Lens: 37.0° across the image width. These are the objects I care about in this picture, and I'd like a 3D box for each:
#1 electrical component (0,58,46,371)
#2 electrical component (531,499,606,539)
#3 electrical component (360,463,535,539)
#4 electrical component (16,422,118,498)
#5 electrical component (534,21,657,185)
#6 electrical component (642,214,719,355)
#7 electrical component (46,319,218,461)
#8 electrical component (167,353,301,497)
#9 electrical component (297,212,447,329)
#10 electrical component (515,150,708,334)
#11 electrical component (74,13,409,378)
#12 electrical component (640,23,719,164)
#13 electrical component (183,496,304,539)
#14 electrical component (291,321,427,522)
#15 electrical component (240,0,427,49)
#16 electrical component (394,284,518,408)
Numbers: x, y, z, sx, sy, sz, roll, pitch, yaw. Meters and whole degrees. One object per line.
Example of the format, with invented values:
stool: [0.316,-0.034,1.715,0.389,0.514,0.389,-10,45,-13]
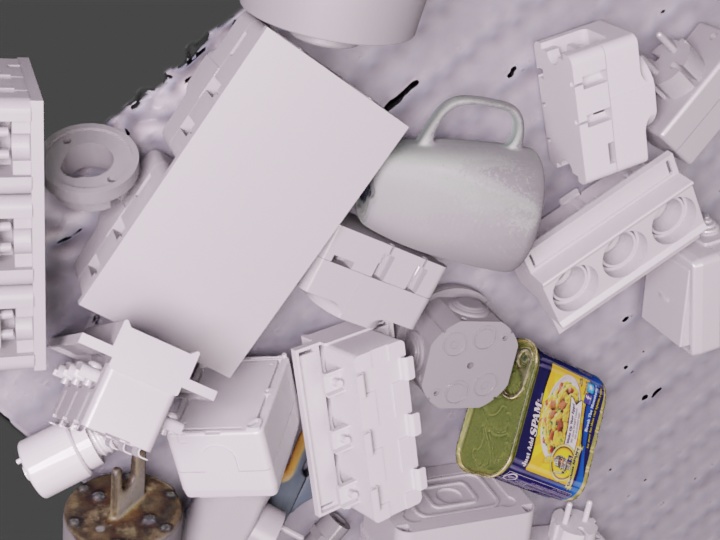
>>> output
electrical component: [-0.205,-0.030,0.575,0.062,0.089,0.150,-3,115,-21]
electrical component: [0.170,0.219,0.872,0.066,0.047,0.076,0,114,-22]
electrical component: [0.064,0.190,0.797,0.113,0.078,0.057,-4,113,-20]
electrical component: [-0.179,0.113,0.684,0.078,0.040,0.040,-26,121,-9]
electrical component: [0.156,-0.111,0.705,0.056,0.050,0.089,-21,120,-11]
electrical component: [0.247,0.006,0.791,0.061,0.061,0.096,-17,119,-14]
electrical component: [-0.140,0.068,0.618,0.079,0.121,0.063,27,75,-19]
electrical component: [-0.076,0.098,0.691,0.062,0.096,0.061,-4,120,12]
electrical component: [0.000,0.000,0.696,0.089,0.050,0.055,21,104,-29]
electrical component: [0.167,-0.024,0.742,0.121,0.063,0.078,-34,127,-4]
electrical component: [-0.074,-0.044,0.638,0.105,0.060,0.186,31,100,-31]
electrical component: [0.215,-0.129,0.722,0.076,0.047,0.083,34,98,-31]
electrical component: [-0.077,0.172,0.735,0.079,0.044,0.077,29,110,-7]
electrical component: [0.003,0.101,0.720,0.079,0.063,0.121,-18,110,-32]
electrical component: [-0.014,-0.155,0.585,0.108,0.108,0.060,0,120,-22]
electrical component: [0.066,0.055,0.748,0.080,0.051,0.080,-9,117,-18]
